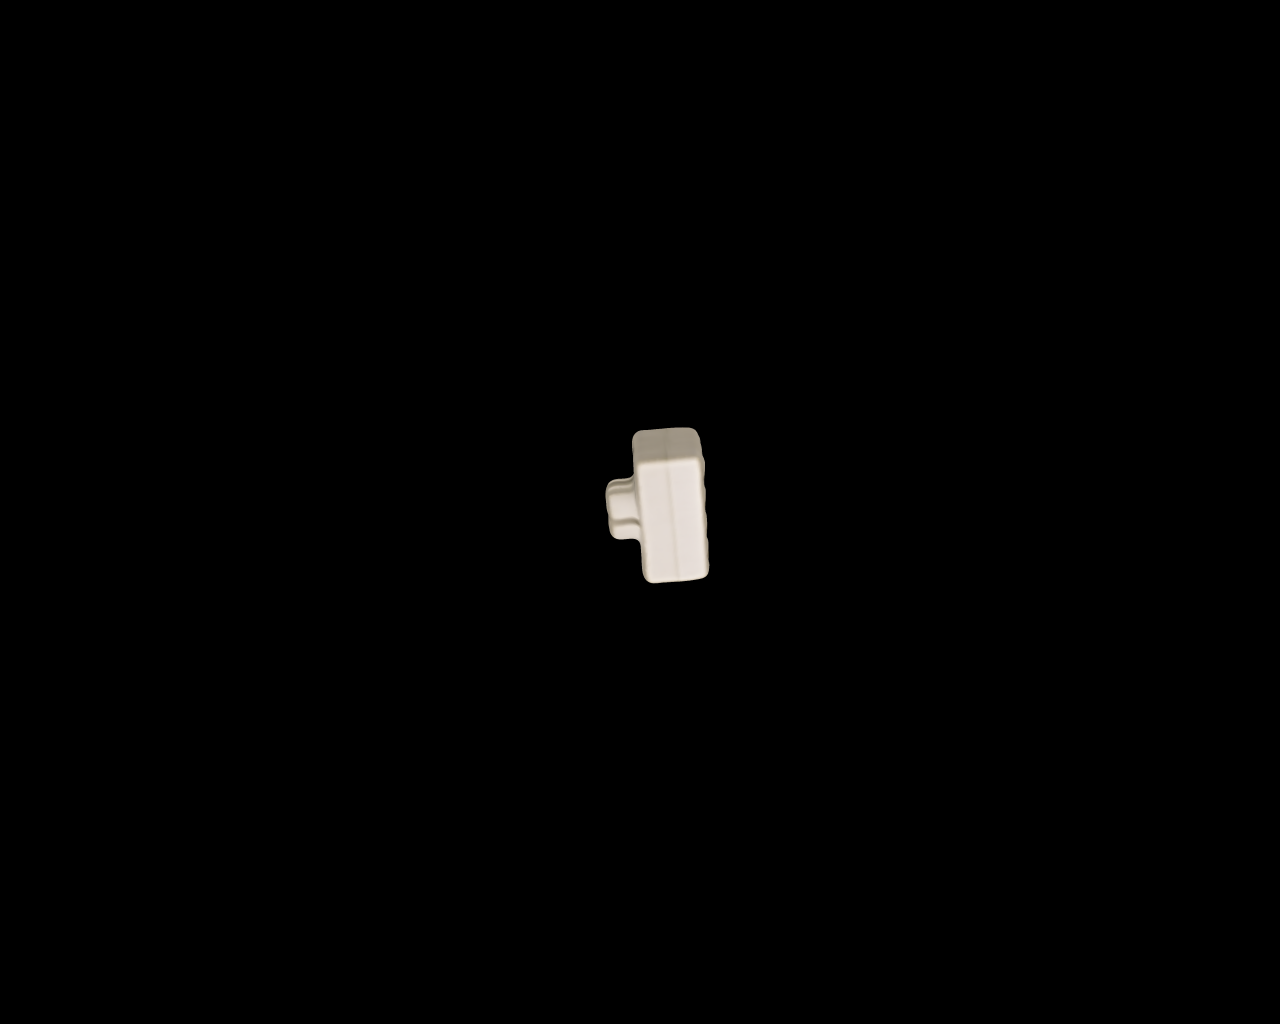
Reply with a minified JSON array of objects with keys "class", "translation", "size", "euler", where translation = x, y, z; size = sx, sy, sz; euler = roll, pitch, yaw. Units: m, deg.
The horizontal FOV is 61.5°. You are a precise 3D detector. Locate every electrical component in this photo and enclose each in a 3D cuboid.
[{"class":"electrical component","translation":[0.001,-0.003,0.650],"size":[0.076,0.083,0.047],"euler":[-4,28,2]}]
